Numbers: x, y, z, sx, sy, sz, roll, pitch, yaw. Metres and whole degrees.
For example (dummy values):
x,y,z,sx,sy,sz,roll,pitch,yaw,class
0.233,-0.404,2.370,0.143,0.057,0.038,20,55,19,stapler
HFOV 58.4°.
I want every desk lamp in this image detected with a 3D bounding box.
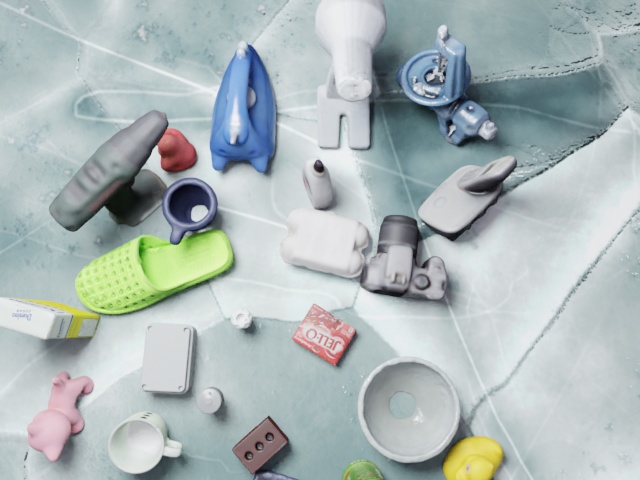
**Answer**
x,y,z,sx,sy,sz,roll,pitch,yaw,class
0.051,-0.285,0.979,0.118,0.213,0.203,-1,80,-2,desk lamp

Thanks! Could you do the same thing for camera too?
x,y,z,sx,sy,sz,roll,pitch,yaw,class
0.149,0.029,0.983,0.143,0.101,0.137,8,79,-1,camera

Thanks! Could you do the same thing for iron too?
x,y,z,sx,sy,sz,roll,pitch,yaw,class
-0.137,-0.255,1.002,0.118,0.141,0.258,2,80,-2,iron

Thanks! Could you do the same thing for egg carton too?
x,y,z,sx,sy,sz,roll,pitch,yaw,class
0.009,0.004,0.997,0.150,0.069,0.107,13,79,0,egg carton

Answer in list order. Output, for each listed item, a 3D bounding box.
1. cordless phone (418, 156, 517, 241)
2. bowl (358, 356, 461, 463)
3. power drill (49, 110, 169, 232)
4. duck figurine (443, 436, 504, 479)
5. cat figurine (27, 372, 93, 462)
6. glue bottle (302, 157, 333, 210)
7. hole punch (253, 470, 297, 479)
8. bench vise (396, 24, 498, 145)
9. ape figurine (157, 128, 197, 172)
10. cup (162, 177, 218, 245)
x,y,z,sx,sy,sz,roll,pitch,yaw,class
0.251,-0.078,0.963,0.094,0.185,0.148,43,81,6,cordless phone
0.142,0.277,0.950,0.167,0.074,0.167,0,80,-2,bowl
-0.319,-0.098,0.932,0.075,0.208,0.230,45,81,6,power drill
0.257,0.368,0.933,0.104,0.086,0.077,-28,82,-7,duck figurine
-0.419,0.277,0.906,0.067,0.117,0.128,7,79,-1,cat figurine
-0.005,-0.105,0.964,0.037,0.173,0.078,-23,81,-6,glue bottle
-0.069,0.432,0.905,0.108,0.091,0.101,15,79,1,hole punch
0.234,-0.271,0.980,0.207,0.219,0.121,28,80,3,bench vise
-0.260,-0.161,1.005,0.076,0.092,0.078,24,80,2,ape figurine
-0.221,-0.040,0.983,0.091,0.095,0.118,20,80,2,cup
